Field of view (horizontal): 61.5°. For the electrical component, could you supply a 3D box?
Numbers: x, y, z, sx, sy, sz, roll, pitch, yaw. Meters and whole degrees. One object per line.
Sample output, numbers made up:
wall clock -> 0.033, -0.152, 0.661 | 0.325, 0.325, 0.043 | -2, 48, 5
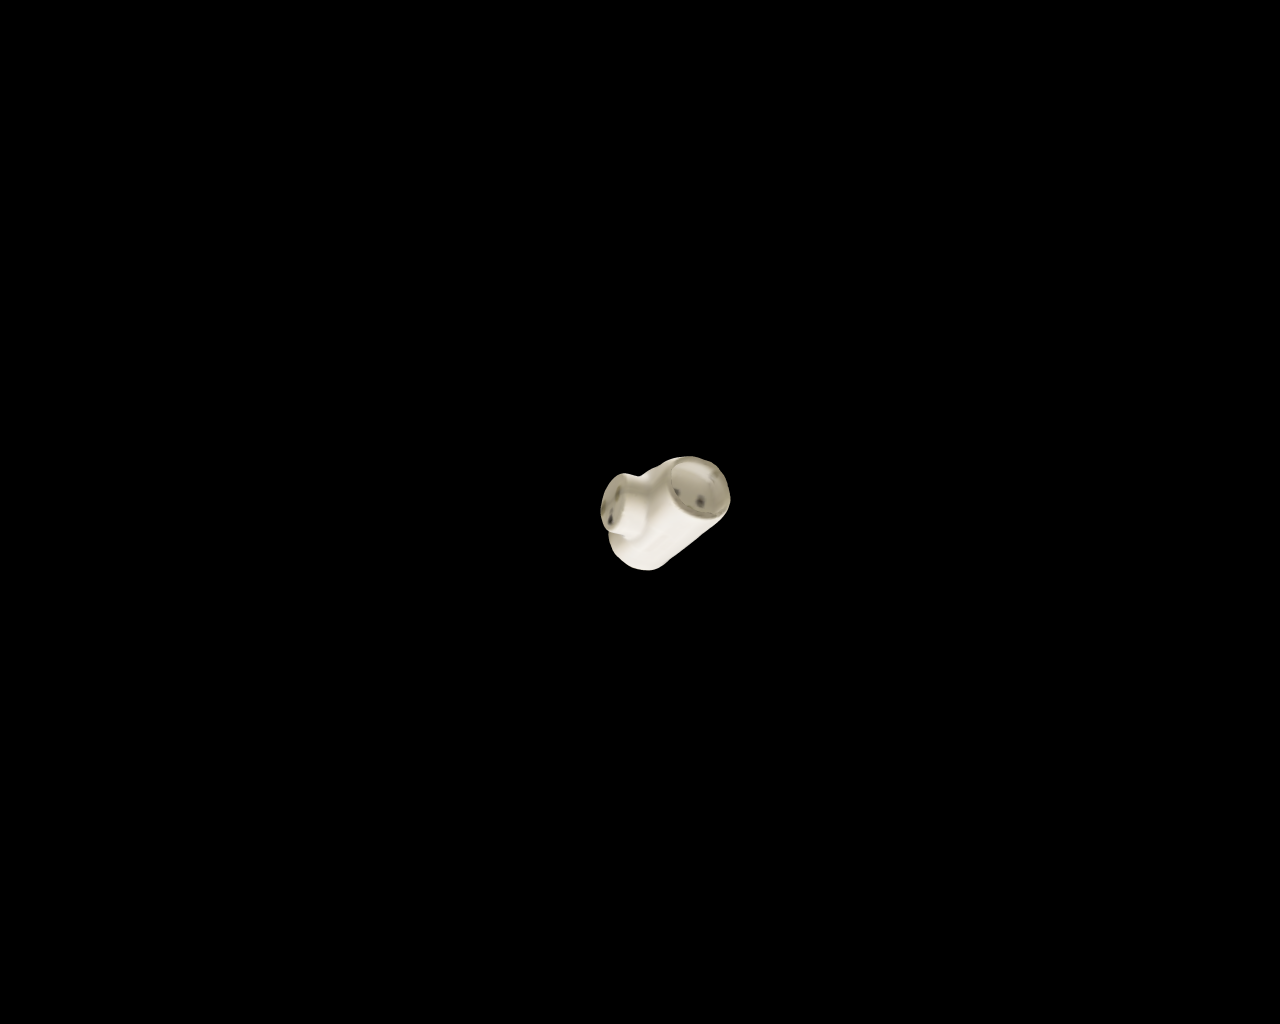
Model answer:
electrical component -> 0.001, -0.003, 0.650 | 0.079, 0.043, 0.077 | 14, -32, -24
